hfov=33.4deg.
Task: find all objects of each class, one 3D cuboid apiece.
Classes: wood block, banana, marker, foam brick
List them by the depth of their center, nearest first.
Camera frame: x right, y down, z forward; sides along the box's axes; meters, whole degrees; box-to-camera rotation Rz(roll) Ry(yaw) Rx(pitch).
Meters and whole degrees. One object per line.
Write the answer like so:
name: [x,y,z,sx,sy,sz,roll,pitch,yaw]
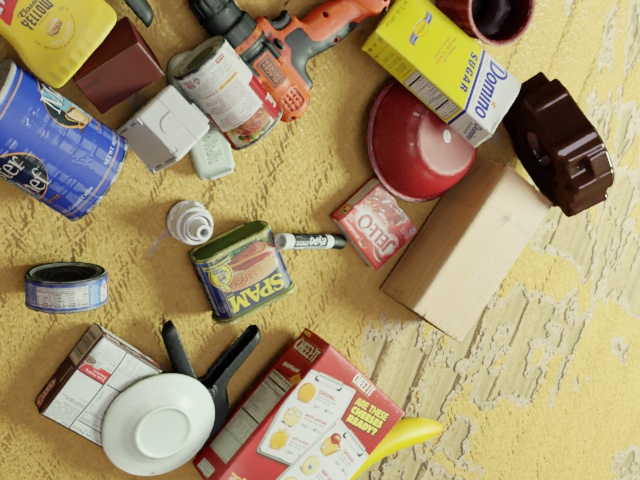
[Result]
foam brick: [-0.207,-0.176,1.073,0.078,0.051,0.053,-31,138,4]
marker: [-0.008,0.002,1.233,0.120,0.020,0.020,1,106,-53]
wood block: [0.180,0.009,1.314,0.090,0.090,0.206,36,88,-29]
banana: [0.069,0.276,1.369,0.197,0.037,0.069,-35,132,-12]

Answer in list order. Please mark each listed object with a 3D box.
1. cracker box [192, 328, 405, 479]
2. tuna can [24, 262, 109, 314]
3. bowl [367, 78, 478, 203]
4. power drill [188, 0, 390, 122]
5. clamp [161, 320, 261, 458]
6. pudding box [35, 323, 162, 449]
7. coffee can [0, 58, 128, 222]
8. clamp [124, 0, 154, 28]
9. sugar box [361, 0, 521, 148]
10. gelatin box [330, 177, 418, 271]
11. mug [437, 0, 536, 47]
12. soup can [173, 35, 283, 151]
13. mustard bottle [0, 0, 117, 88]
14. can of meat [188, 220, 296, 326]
cracker box: [-0.025,0.237,1.285,0.213,0.072,0.164,-50,125,-7]
tuna can: [-0.264,0.049,1.110,0.086,0.086,0.034,-5,105,-25]
bowl: [0.135,-0.122,1.257,0.161,0.055,0.162,-4,98,-33]
power drill: [-0.030,-0.250,1.157,0.187,0.057,0.184,-44,118,-7]
clamp: [-0.129,0.169,1.238,0.120,0.039,0.171,-1,111,-21]
pudding box: [-0.244,0.162,1.180,0.090,0.039,0.113,38,89,-32]
coffee can: [-0.276,-0.097,1.052,0.140,0.103,0.103,35,88,-30]
clamp: [-0.240,-0.298,1.041,0.164,0.036,0.210,-2,111,-23]
sugar box: [0.140,-0.197,1.209,0.176,0.048,0.093,38,58,-6]
gelatin box: [0.066,-0.019,1.284,0.073,0.030,0.089,-42,118,-10]
mug: [0.186,-0.286,1.236,0.093,0.082,0.117,-26,114,-17]
soup can: [-0.096,-0.153,1.112,0.068,0.069,0.102,-44,115,-9]
mustard bottle: [-0.291,-0.237,0.995,0.191,0.058,0.096,40,96,-21]
can of meat: [-0.089,0.035,1.209,0.102,0.058,0.084,-27,112,-18]
